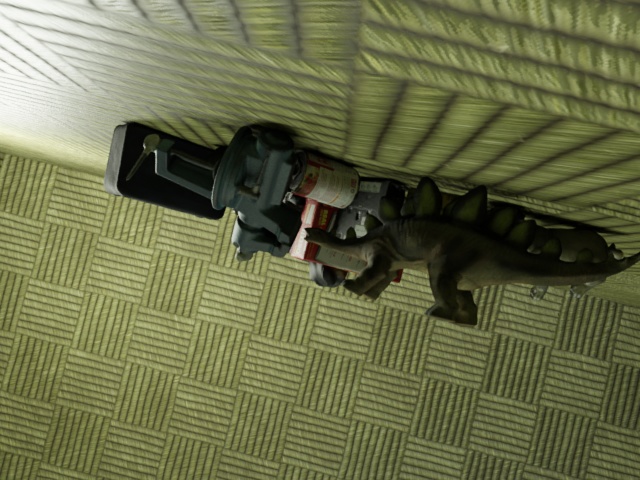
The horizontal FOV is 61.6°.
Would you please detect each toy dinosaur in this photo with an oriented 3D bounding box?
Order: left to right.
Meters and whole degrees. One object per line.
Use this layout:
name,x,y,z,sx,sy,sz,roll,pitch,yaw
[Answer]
toy dinosaur,0.193,0.020,0.764,0.472,0.198,0.105,13,177,22

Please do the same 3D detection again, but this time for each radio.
radio,-0.276,-0.122,1.010,0.229,0.131,0.073,15,177,-39

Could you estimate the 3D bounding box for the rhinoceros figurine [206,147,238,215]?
rhinoceros figurine,-0.128,-0.107,0.924,0.073,0.111,0.191,-21,-146,-31

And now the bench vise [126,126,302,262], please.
bench vise,-0.135,-0.076,0.758,0.241,0.129,0.223,22,141,1

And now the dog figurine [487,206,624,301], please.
dog figurine,0.363,0.003,0.855,0.172,0.121,0.190,-28,133,30

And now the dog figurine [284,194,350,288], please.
dog figurine,-0.002,-0.003,1.105,0.219,0.191,0.108,40,129,-11

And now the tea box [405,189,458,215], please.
tea box,0.217,-0.036,0.953,0.098,0.068,0.169,13,177,29

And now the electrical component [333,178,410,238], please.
electrical component,0.083,-0.036,0.915,0.058,0.134,0.115,16,179,-38
